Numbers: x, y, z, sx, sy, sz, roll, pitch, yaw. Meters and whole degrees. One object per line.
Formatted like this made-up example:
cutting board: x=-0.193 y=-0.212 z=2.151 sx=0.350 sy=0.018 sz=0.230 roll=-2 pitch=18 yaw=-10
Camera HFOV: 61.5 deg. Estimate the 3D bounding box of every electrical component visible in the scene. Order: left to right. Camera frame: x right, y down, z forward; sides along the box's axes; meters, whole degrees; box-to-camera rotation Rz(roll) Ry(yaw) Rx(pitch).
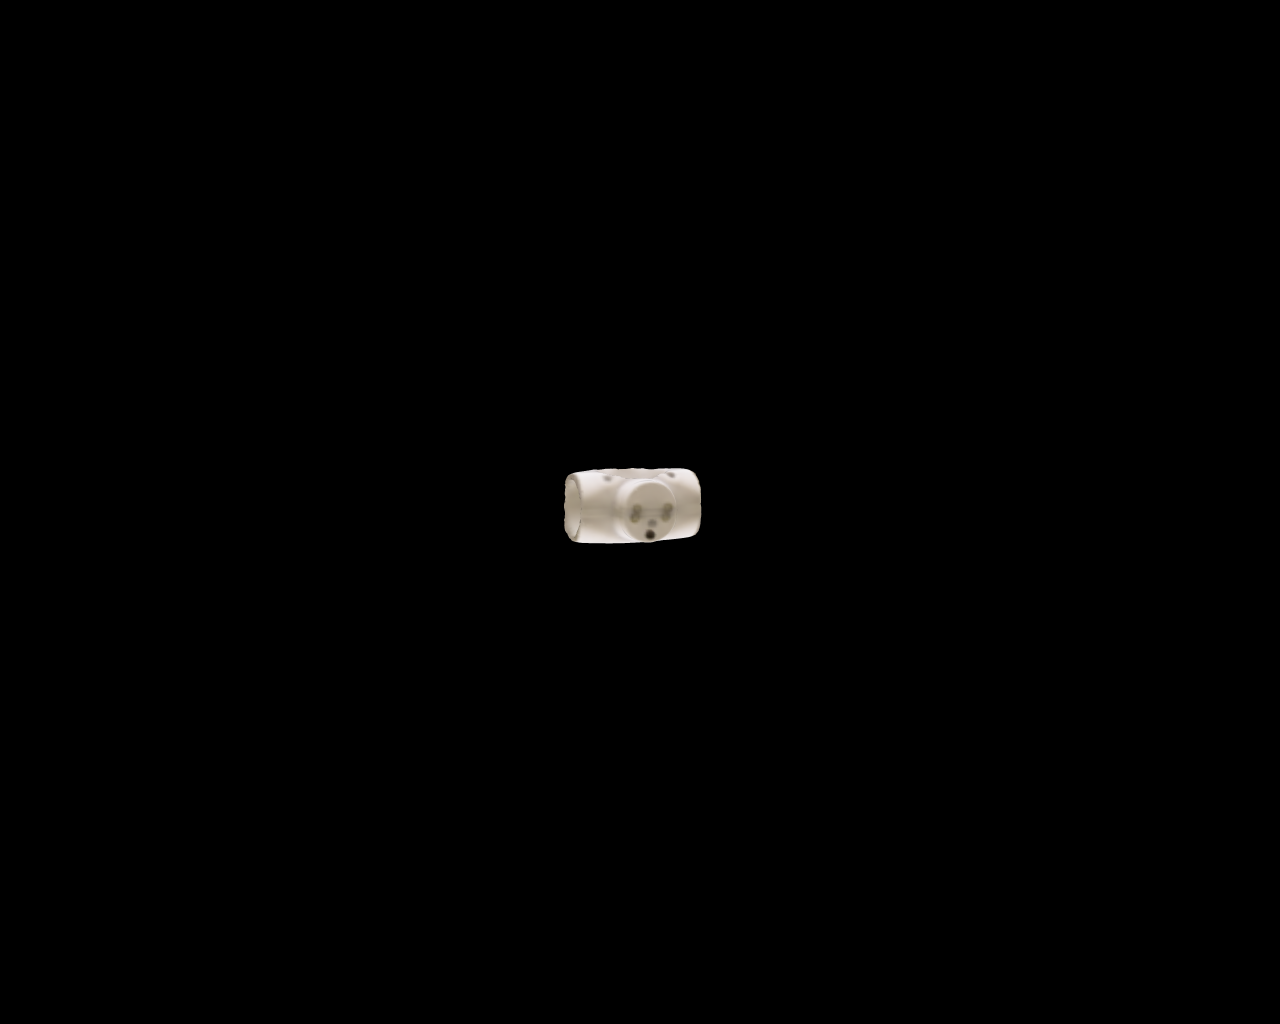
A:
electrical component: x=0.001 y=-0.003 z=0.650 sx=0.077 sy=0.044 sz=0.079 roll=-2 pitch=8 yaw=-18
